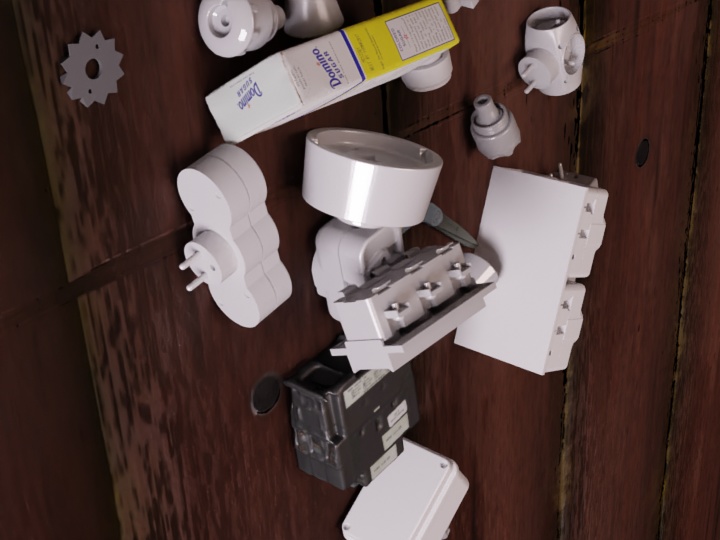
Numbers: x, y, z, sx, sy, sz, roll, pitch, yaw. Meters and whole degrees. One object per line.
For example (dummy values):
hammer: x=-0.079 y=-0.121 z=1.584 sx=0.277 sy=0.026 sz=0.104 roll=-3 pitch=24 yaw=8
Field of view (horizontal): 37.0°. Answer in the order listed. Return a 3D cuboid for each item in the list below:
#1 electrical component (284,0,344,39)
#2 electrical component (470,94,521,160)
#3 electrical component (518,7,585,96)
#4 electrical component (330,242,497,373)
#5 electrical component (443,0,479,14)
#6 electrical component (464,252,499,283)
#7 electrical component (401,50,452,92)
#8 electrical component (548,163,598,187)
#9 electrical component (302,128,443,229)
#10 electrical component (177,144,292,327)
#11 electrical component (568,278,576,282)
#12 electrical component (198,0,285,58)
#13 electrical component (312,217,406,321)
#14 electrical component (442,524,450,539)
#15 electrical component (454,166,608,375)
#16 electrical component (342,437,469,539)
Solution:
electrical component: x=-0.038 y=-0.201 z=0.775 sx=0.045 sy=0.045 sz=0.055 roll=-39 pitch=132 yaw=-36
electrical component: x=0.124 y=-0.138 z=1.013 sx=0.043 sy=0.043 sz=0.062 roll=-55 pitch=139 yaw=-21
electrical component: x=0.182 y=-0.204 z=1.057 sx=0.079 sy=0.044 sz=0.077 roll=-47 pitch=138 yaw=-28
electrical component: x=0.039 y=0.026 z=0.852 sx=0.121 sy=0.079 sz=0.063 roll=-30 pitch=106 yaw=-42
electrical component: x=0.086 y=-0.260 z=0.908 sx=0.066 sy=0.048 sz=0.055 roll=-56 pitch=149 yaw=-19
electrical component: x=0.100 y=0.021 z=1.053 sx=0.065 sy=0.044 sz=0.044 roll=-50 pitch=139 yaw=-19
electrical component: x=0.052 y=-0.183 z=0.898 sx=0.045 sy=0.045 sz=0.055 roll=-46 pitch=137 yaw=-30
electrical component: x=0.213 y=-0.079 z=1.149 sx=0.083 sy=0.047 sz=0.075 roll=-47 pitch=137 yaw=-29
electrical component: x=0.006 y=-0.067 z=0.842 sx=0.108 sy=0.108 sz=0.060 roll=-13 pitch=121 yaw=-49
electrical component: x=-0.100 y=-0.014 z=0.770 sx=0.074 sy=0.052 sz=0.138 roll=-41 pitch=135 yaw=-34
electrical component: x=0.212 y=0.040 z=1.199 sx=0.076 sy=0.047 sz=0.083 roll=0 pitch=105 yaw=-52
electrical component: x=-0.077 y=-0.172 z=0.739 sx=0.062 sy=0.048 sz=0.048 roll=-23 pitch=123 yaw=-53
electrical component: x=0.000 y=0.000 z=0.899 sx=0.054 sy=0.059 sz=0.095 roll=-39 pitch=133 yaw=-36
electrical component: x=0.079 y=0.246 z=1.123 sx=0.062 sy=0.048 sz=0.048 roll=-63 pitch=144 yaw=-23
electrical component: x=0.174 y=-0.001 z=1.084 sx=0.060 sy=0.105 sz=0.186 roll=-1 pitch=106 yaw=-52
electrical component: x=0.044 y=0.227 z=1.041 sx=0.113 sy=0.078 sz=0.057 roll=-59 pitch=145 yaw=-16
